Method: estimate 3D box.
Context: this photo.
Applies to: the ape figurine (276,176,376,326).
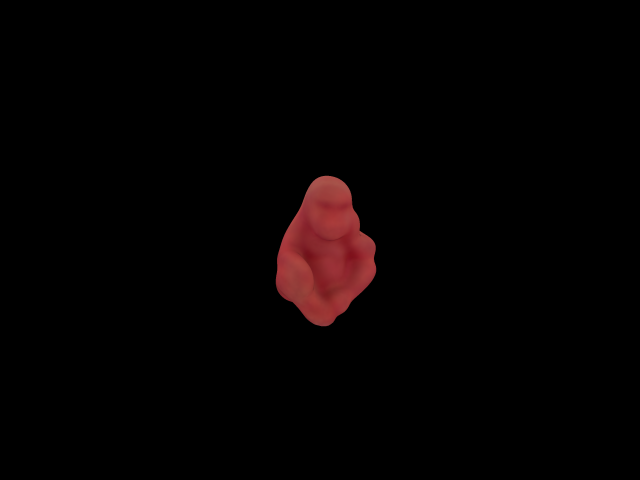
[{"bbox_3d":[0.004,0.001,0.400,0.078,0.092,0.076,-7,21,-18],"label":"ape figurine"}]
